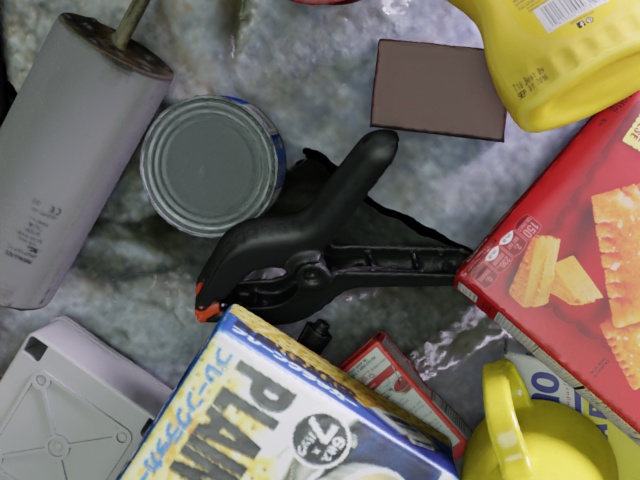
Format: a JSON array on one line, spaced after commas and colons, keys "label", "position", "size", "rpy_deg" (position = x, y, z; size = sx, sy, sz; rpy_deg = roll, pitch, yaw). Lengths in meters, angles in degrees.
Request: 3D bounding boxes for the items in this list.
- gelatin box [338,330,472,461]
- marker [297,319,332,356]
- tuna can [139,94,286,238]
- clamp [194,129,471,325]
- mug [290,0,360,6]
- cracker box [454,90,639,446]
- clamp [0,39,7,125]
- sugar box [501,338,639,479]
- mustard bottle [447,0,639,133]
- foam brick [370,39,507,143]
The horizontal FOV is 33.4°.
[{"label": "gelatin box", "position": [0.038, 0.113, 0.658], "size": [0.073, 0.030, 0.089], "rpy_deg": [-42, 89, 13]}, {"label": "marker", "position": [-0.028, 0.101, 0.672], "size": [0.020, 0.020, 0.121], "rpy_deg": [32, 103, 4]}, {"label": "tuna can", "position": [-0.064, -0.046, 0.652], "size": [0.086, 0.033, 0.086], "rpy_deg": [1, 98, 10]}, {"label": "clamp", "position": [-0.004, 0.001, 0.625], "size": [0.171, 0.039, 0.120], "rpy_deg": [-17, 124, 11]}, {"label": "mug", "position": [-0.007, -0.175, 0.601], "size": [0.117, 0.081, 0.093], "rpy_deg": [-6, 96, 10]}, {"label": "cracker box", "position": [0.204, 0.030, 0.568], "size": [0.214, 0.072, 0.164], "rpy_deg": [41, 89, 12]}, {"label": "clamp", "position": [-0.222, -0.182, 0.660], "size": [0.164, 0.036, 0.210], "rpy_deg": [39, 106, 1]}, {"label": "sugar box", "position": [0.187, 0.121, 0.625], "size": [0.176, 0.048, 0.093], "rpy_deg": [9, 100, 7]}, {"label": "mustard bottle", "position": [0.107, -0.154, 0.570], "size": [0.096, 0.058, 0.192], "rpy_deg": [-28, 64, 6]}, {"label": "foam brick", "position": [0.070, -0.086, 0.614], "size": [0.078, 0.053, 0.051], "rpy_deg": [8, 99, 9]}]
